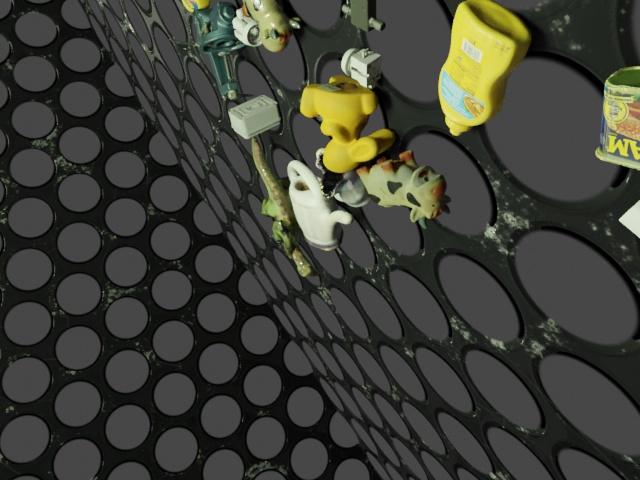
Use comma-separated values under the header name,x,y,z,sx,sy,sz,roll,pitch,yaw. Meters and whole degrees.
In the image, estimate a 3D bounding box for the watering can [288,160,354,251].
name,x,y,z,sx,sy,sz,roll,pitch,yaw
watering can,0.004,-0.064,1.263,0.104,0.219,0.354,-26,39,-11

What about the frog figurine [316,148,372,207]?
name,x,y,z,sx,sy,sz,roll,pitch,yaw
frog figurine,0.069,-0.127,1.079,0.121,0.140,0.158,-39,-29,17

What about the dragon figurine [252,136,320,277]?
name,x,y,z,sx,sy,sz,roll,pitch,yaw
dragon figurine,-0.097,-0.066,1.392,0.122,0.403,0.247,-25,28,-1
